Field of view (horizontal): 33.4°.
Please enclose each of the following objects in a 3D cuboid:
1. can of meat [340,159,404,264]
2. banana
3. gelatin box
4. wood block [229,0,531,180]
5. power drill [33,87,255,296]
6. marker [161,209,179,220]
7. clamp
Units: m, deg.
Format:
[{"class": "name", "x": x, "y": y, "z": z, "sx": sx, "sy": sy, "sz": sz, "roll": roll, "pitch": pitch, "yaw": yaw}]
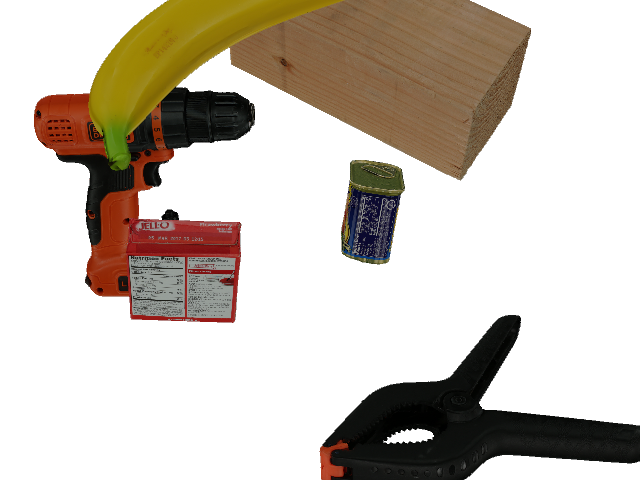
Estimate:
[{"class": "can of meat", "x": 0.053, "y": -0.031, "z": 1.137, "sx": 0.057, "sy": 0.084, "sz": 0.102, "roll": 8, "pitch": 20, "yaw": -1}, {"class": "banana", "x": -0.050, "y": -0.106, "z": 0.551, "sx": 0.070, "sy": 0.197, "sz": 0.037, "roll": 40, "pitch": -24, "yaw": 20}, {"class": "gelatin box", "x": -0.091, "y": 0.021, "z": 0.714, "sx": 0.073, "sy": 0.030, "sz": 0.089, "roll": 2, "pitch": -35, "yaw": -6}, {"class": "wood block", "x": 0.040, "y": -0.144, "z": 0.799, "sx": 0.206, "sy": 0.090, "sz": 0.091, "roll": 29, "pitch": -27, "yaw": 15}, {"class": "power drill", "x": -0.144, "y": -0.043, "z": 0.925, "sx": 0.184, "sy": 0.188, "sz": 0.057, "roll": 0, "pitch": 28, "yaw": 4}, {"class": "marker", "x": -0.160, "y": 0.019, "z": 1.206, "sx": 0.020, "sy": 0.121, "sz": 0.020, "roll": -6, "pitch": 30, "yaw": 3}, {"class": "clamp", "x": 0.093, "y": 0.116, "z": 0.728, "sx": 0.209, "sy": 0.036, "sz": 0.165, "roll": -11, "pitch": 30, "yaw": -14}]
